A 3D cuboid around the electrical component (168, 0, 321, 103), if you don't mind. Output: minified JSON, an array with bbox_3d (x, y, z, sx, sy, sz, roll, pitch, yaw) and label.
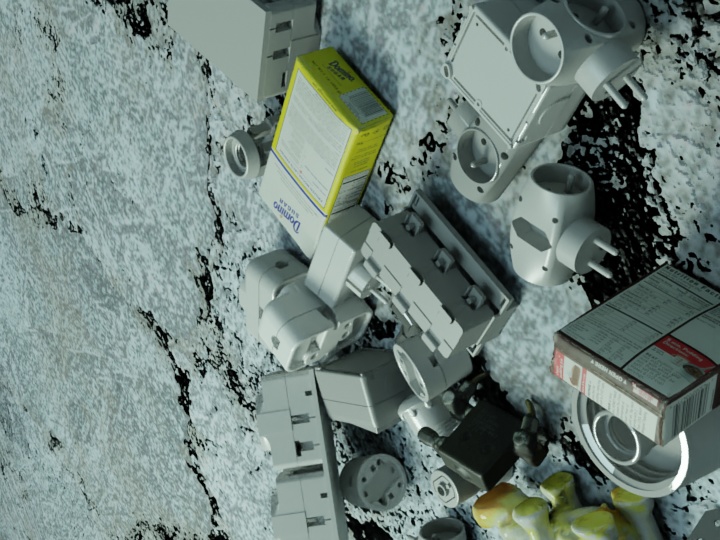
[{"bbox_3d":[-0.105,-0.231,0.963,0.150,0.062,0.089,43,140,32],"label":"electrical component"}]

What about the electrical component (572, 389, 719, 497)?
[{"bbox_3d":[0.195,0.103,0.738,0.108,0.060,0.108,32,133,42],"label":"electrical component"}]

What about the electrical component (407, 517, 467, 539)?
[{"bbox_3d":[0.073,0.275,1.027,0.079,0.043,0.077,11,118,53],"label":"electrical component"}]

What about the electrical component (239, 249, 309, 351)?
[{"bbox_3d":[-0.084,0.031,1.095,0.059,0.054,0.095,36,136,38],"label":"electrical component"}]

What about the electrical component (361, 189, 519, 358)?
[{"bbox_3d":[0.060,0.007,0.868,0.121,0.063,0.078,52,144,22],"label":"electrical component"}]

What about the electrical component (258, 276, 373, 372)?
[{"bbox_3d":[-0.044,0.045,1.009,0.059,0.095,0.053,50,143,24],"label":"electrical component"}]

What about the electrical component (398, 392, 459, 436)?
[{"bbox_3d":[0.067,0.135,0.953,0.062,0.048,0.048,58,146,2],"label":"electrical component"}]

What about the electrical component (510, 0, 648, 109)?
[{"bbox_3d":[0.144,-0.130,0.655,0.079,0.077,0.044,55,145,18],"label":"electrical component"}]

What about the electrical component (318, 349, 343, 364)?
[{"bbox_3d":[-0.034,0.079,1.071,0.061,0.035,0.035,50,143,19],"label":"electrical component"}]

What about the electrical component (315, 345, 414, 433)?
[{"bbox_3d":[0.006,0.111,1.008,0.096,0.062,0.061,0,109,55],"label":"electrical component"}]

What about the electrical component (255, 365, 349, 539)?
[{"bbox_3d":[-0.057,0.192,1.064,0.105,0.060,0.186,40,-139,-86],"label":"electrical component"}]

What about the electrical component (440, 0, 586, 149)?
[{"bbox_3d":[0.105,-0.139,0.720,0.096,0.061,0.061,52,144,22],"label":"electrical component"}]

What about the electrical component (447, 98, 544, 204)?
[{"bbox_3d":[0.090,-0.101,0.779,0.079,0.044,0.077,55,145,17],"label":"electrical component"}]

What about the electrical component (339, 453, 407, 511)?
[{"bbox_3d":[0.011,0.210,1.067,0.047,0.055,0.055,-18,93,61],"label":"electrical component"}]

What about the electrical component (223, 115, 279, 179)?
[{"bbox_3d":[-0.096,-0.114,1.024,0.048,0.055,0.066,55,145,19],"label":"electrical component"}]

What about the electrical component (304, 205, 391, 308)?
[{"bbox_3d":[0.000,0.000,0.965,0.076,0.047,0.083,41,140,17],"label":"electrical component"}]

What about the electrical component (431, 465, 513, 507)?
[{"bbox_3d":[0.093,0.175,0.919,0.044,0.065,0.044,32,133,42],"label":"electrical component"}]

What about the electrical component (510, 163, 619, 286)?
[{"bbox_3d":[0.147,-0.023,0.746,0.079,0.043,0.077,38,137,37],"label":"electrical component"}]

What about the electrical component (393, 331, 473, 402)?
[{"bbox_3d":[0.062,0.076,0.908,0.055,0.047,0.055,57,166,22],"label":"electrical component"}]
